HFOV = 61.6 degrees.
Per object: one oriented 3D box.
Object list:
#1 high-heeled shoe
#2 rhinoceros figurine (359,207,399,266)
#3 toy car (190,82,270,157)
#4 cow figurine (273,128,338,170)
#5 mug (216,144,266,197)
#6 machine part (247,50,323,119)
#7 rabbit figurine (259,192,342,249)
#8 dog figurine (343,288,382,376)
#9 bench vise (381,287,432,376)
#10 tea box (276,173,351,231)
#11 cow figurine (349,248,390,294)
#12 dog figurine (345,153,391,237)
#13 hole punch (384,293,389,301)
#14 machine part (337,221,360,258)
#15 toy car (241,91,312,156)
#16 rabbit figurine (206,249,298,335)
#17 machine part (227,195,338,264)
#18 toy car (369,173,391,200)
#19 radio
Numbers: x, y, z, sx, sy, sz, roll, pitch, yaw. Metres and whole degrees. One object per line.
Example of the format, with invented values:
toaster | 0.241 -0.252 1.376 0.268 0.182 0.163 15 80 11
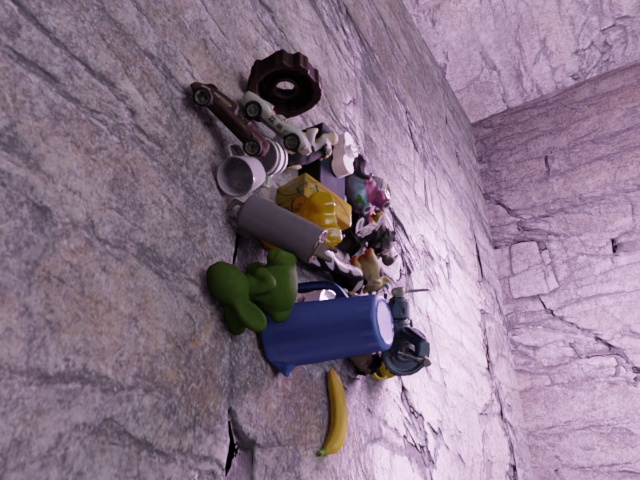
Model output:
high-heeled shoe | 0.026 0.094 1.334 0.145 0.086 0.248 -33 126 -28
rhinoceros figurine | 0.178 -0.006 1.601 0.073 0.112 0.190 39 34 -49
toy car | -0.181 -0.251 1.102 0.202 0.053 0.089 46 18 -13
cow figurine | -0.029 -0.222 1.324 0.167 0.068 0.098 -5 82 -19
mug | -0.162 -0.146 1.116 0.109 0.081 0.107 63 18 -1
machine part | -0.083 -0.371 1.286 0.179 0.179 0.056 40 40 -45
rabbit figurine | -0.054 -0.025 1.173 0.162 0.173 0.122 148 -71 -73
dog figurine | 0.093 0.231 1.346 0.190 0.121 0.172 61 30 -50
bench vise | 0.208 0.228 1.265 0.241 0.129 0.223 -151 -108 -78
tea box | -0.013 -0.078 1.287 0.169 0.098 0.068 34 45 -38
cow figurine | 0.137 0.091 1.459 0.195 0.085 0.127 30 35 -85
dog figurine | 0.102 -0.141 1.551 0.108 0.191 0.219 -13 56 -26
hole punch | 0.150 0.215 1.450 0.115 0.092 0.142 64 25 -22
machine part | 0.069 -0.006 1.456 0.039 0.084 0.138 40 -9 40
toy car | -0.098 -0.265 1.235 0.202 0.056 0.073 40 9 3
rabbit figurine | -0.139 0.096 1.007 0.170 0.121 0.159 11 69 -38
machine part | -0.075 -0.023 1.070 0.079 0.243 0.079 -57 165 -24
toy car | 0.169 -0.140 1.671 0.161 0.103 0.109 50 36 -32
radio | 0.008 -0.189 1.445 0.131 0.073 0.229 42 42 -45
